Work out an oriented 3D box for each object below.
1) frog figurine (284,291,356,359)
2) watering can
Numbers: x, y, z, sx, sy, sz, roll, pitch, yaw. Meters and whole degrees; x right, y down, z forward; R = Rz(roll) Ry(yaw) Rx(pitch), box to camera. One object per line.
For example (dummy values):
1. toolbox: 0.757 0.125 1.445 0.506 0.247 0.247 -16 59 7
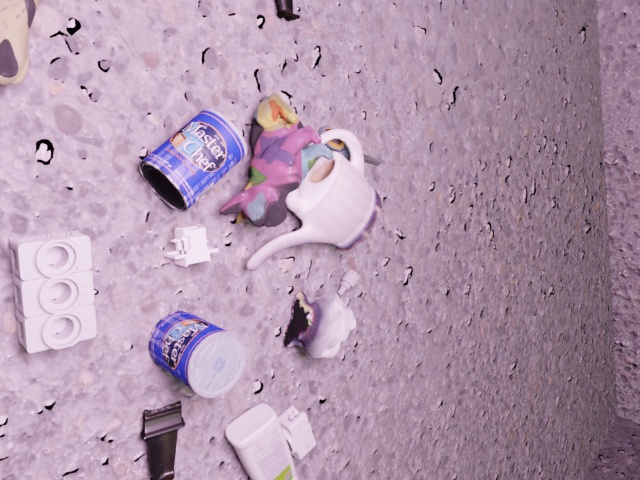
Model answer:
1. frog figurine: 0.022 0.177 1.067 0.159 0.121 0.139 15 67 -32
2. watering can: 0.003 -0.052 1.023 0.221 0.104 0.352 41 71 -36
